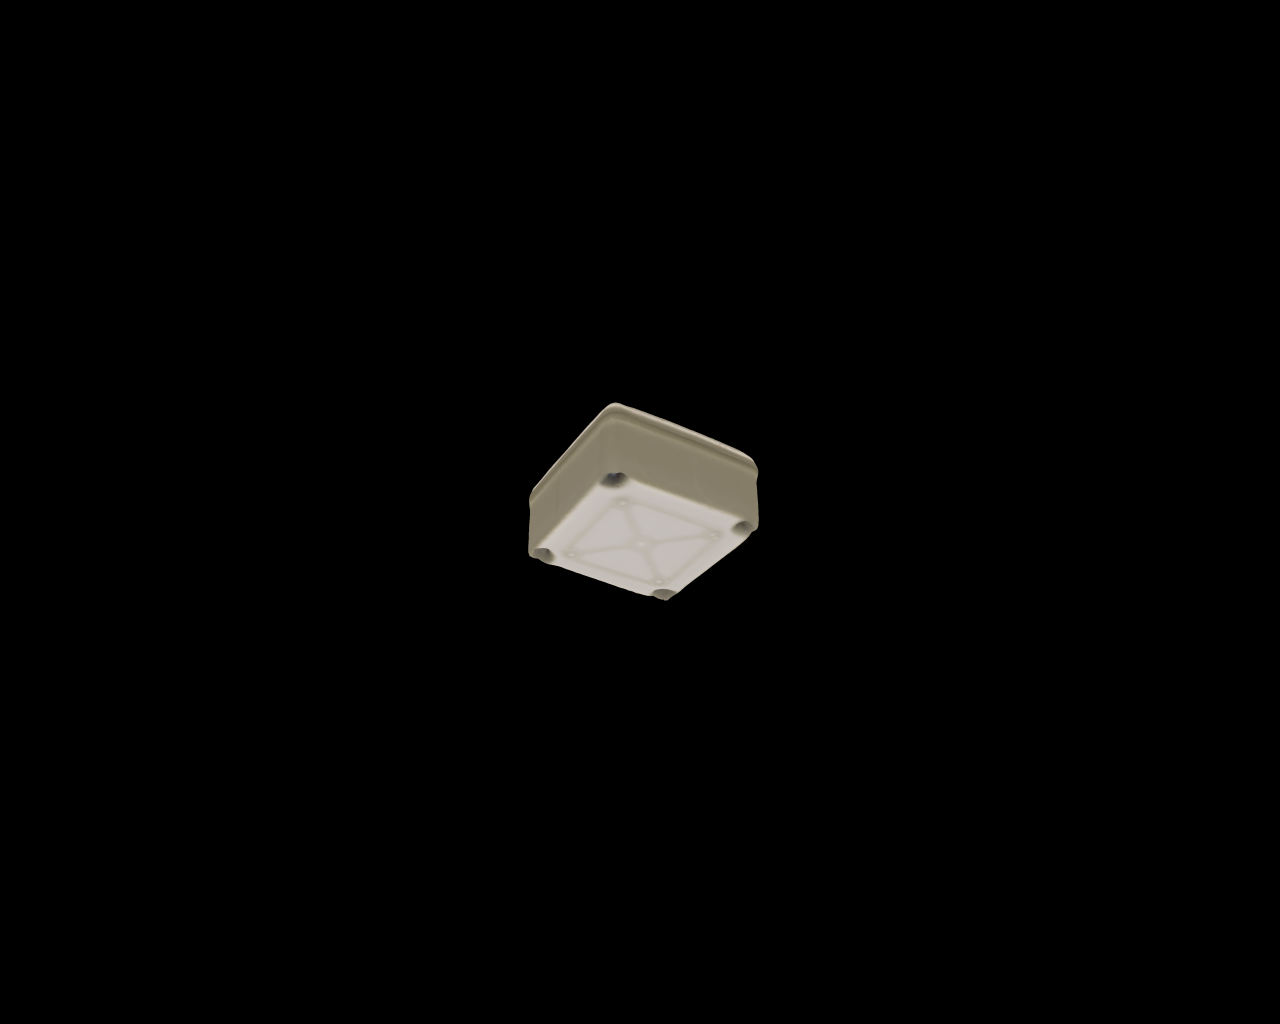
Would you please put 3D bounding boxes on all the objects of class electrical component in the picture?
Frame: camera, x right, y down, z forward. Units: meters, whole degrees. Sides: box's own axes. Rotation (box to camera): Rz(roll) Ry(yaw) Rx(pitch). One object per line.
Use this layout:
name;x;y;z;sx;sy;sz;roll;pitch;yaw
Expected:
electrical component;0.001;-0.003;0.650;0.109;0.056;0.108;20;-40;-25
